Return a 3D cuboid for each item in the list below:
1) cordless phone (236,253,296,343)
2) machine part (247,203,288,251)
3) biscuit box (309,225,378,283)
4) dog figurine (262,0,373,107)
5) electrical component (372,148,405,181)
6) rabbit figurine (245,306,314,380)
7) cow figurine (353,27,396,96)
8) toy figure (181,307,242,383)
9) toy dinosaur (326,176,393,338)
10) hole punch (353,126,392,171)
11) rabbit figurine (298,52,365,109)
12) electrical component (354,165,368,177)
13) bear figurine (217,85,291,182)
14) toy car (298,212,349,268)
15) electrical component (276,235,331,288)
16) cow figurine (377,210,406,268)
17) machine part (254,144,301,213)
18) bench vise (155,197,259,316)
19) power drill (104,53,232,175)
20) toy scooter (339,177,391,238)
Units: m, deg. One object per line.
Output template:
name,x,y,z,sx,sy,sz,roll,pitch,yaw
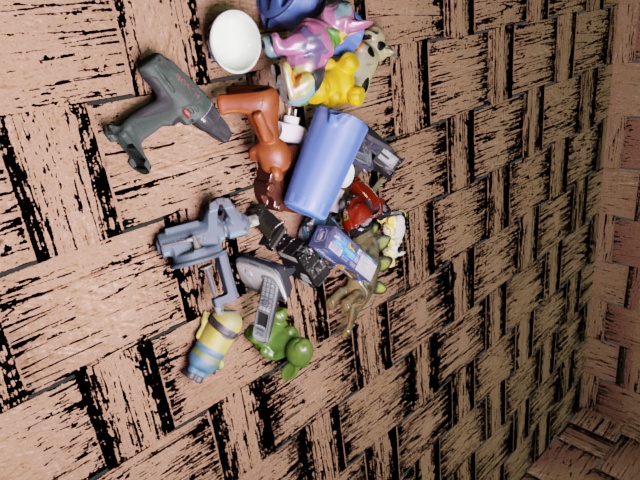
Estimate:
cordless phone,-0.141,0.133,1.243,0.088,0.147,0.184,11,93,-54
machine part,-0.127,-0.034,1.281,0.084,0.039,0.138,-50,141,-15
biscuit box,0.059,0.035,1.310,0.202,0.063,0.059,39,67,-42
dog figurine,0.004,-0.390,1.104,0.219,0.108,0.191,-21,105,-10
electrical component,0.169,-0.229,1.497,0.119,0.048,0.075,34,72,-5
rabbit figurine,-0.084,0.269,1.320,0.121,0.170,0.158,-32,121,-33
cow figurine,0.116,-0.451,1.363,0.127,0.086,0.195,27,81,-39
toy figure,-0.241,0.238,1.219,0.082,0.089,0.180,45,68,-49
toy dinosaur,0.117,0.049,1.505,0.198,0.105,0.470,0,101,-50
hole punch,0.109,-0.252,1.406,0.142,0.116,0.092,14,124,-43
rabbit figurine,0.003,-0.358,1.231,0.173,0.163,0.121,-43,133,-54
electrical component,0.096,-0.198,1.460,0.094,0.021,0.063,43,72,-43
bear figurine,-0.131,-0.226,1.148,0.120,0.132,0.195,-72,161,-57
toy car,-0.003,-0.004,1.363,0.161,0.103,0.109,51,53,-36
electrical component,-0.040,0.058,1.341,0.058,0.115,0.134,-45,129,-20
cow figurine,0.220,-0.004,1.608,0.098,0.068,0.167,-17,115,-46
machine part,-0.075,-0.147,1.289,0.179,0.056,0.179,-15,112,-42
bench vise,-0.221,0.037,1.144,0.223,0.129,0.240,-18,97,-31
power drill,-0.293,-0.222,1.041,0.207,0.086,0.231,-49,129,-17
toy scooter,0.105,-0.092,1.395,0.184,0.075,0.135,-35,95,-47
